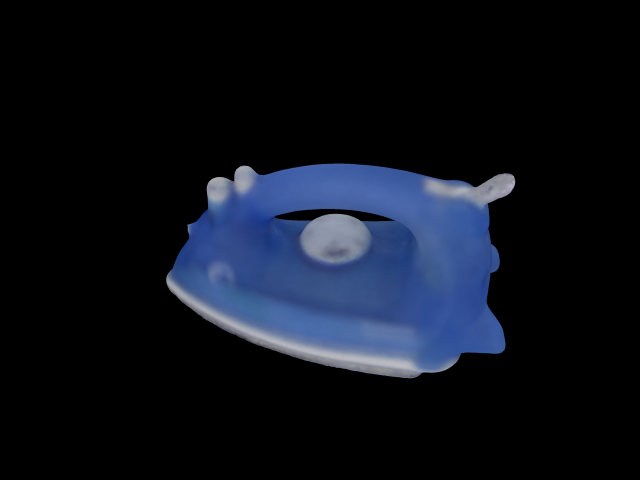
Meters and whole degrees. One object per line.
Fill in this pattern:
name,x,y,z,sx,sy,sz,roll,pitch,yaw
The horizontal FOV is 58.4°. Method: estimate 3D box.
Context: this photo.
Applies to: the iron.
iron,0.004,0.001,0.400,0.258,0.141,0.118,6,43,7
